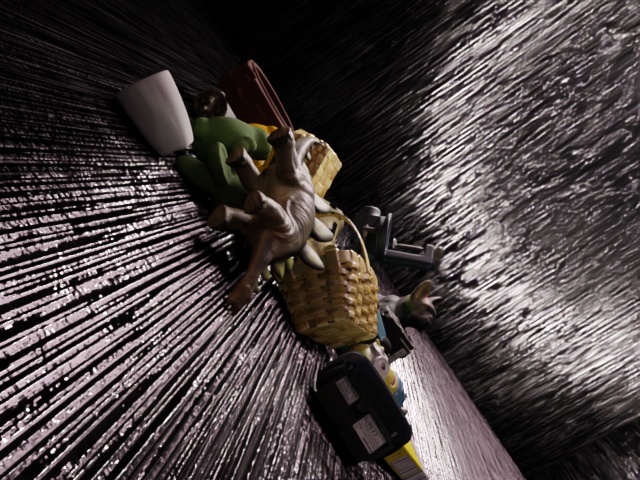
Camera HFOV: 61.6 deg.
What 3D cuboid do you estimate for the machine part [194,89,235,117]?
[{"bbox_3d":[-0.227,-0.295,1.229,0.079,0.079,0.243,56,7,-3],"label":"machine part"}]

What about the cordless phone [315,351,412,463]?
[{"bbox_3d":[0.051,0.242,0.787,0.146,0.089,0.184,57,-11,9],"label":"cordless phone"}]

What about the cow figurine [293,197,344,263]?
[{"bbox_3d":[-0.002,-0.003,1.110,0.127,0.085,0.195,23,41,7],"label":"cow figurine"}]

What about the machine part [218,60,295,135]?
[{"bbox_3d":[-0.137,-0.296,1.210,0.200,0.087,0.201,59,7,-21],"label":"machine part"}]

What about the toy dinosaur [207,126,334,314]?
[{"bbox_3d":[-0.056,-0.065,0.830,0.198,0.105,0.471,60,31,-36],"label":"toy dinosaur"}]

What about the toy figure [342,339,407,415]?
[{"bbox_3d":[0.098,0.255,0.954,0.180,0.089,0.082,61,-1,-37],"label":"toy figure"}]

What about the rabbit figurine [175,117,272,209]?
[{"bbox_3d":[-0.146,-0.112,0.869,0.159,0.121,0.170,32,40,-62],"label":"rabbit figurine"}]

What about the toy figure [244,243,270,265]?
[{"bbox_3d":[-0.099,-0.002,0.894,0.064,0.058,0.154,43,18,-21],"label":"toy figure"}]

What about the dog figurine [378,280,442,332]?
[{"bbox_3d":[0.173,0.159,1.277,0.108,0.219,0.192,54,8,-36],"label":"dog figurine"}]

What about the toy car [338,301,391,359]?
[{"bbox_3d":[0.073,0.174,1.058,0.103,0.109,0.161,101,-33,-77],"label":"toy car"}]

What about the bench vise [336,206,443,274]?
[{"bbox_3d":[0.149,0.031,1.194,0.128,0.241,0.224,86,15,-52],"label":"bench vise"}]

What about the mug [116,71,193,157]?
[{"bbox_3d":[-0.230,-0.178,0.779,0.110,0.081,0.107,-115,-179,-74],"label":"mug"}]

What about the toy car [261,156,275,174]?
[{"bbox_3d":[-0.079,-0.072,0.993,0.089,0.053,0.201,-59,155,-51],"label":"toy car"}]

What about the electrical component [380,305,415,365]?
[{"bbox_3d":[0.124,0.208,1.159,0.134,0.115,0.058,55,6,-22],"label":"electrical component"}]

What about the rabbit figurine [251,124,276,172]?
[{"bbox_3d":[-0.121,-0.139,1.065,0.121,0.162,0.173,65,16,-51],"label":"rabbit figurine"}]
